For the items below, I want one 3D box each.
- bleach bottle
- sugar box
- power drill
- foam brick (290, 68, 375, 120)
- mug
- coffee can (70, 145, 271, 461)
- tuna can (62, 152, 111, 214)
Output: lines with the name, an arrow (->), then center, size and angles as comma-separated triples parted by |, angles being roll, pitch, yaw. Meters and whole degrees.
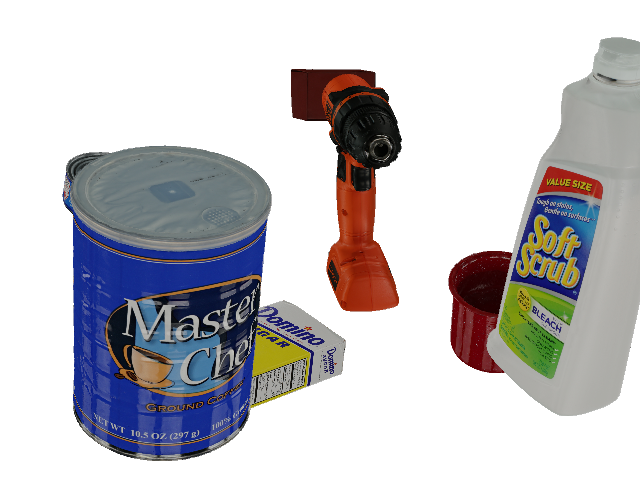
bleach bottle -> 0.170, -0.011, 0.696 | 0.068, 0.251, 0.103 | -13, 35, -23
sugar box -> -0.072, 0.109, 0.972 | 0.175, 0.048, 0.093 | -19, 35, -37
power drill -> 0.037, -0.038, 0.913 | 0.057, 0.188, 0.184 | -3, 21, -5
foam brick -> 0.013, -0.152, 1.114 | 0.078, 0.051, 0.053 | -3, 13, -18
mug -> 0.161, 0.062, 1.010 | 0.093, 0.081, 0.117 | -10, 40, -10
coffee can -> -0.083, 0.033, 0.582 | 0.102, 0.140, 0.103 | 5, 30, -3
tuna can -> -0.193, -0.047, 0.984 | 0.086, 0.034, 0.086 | 13, 29, -7
